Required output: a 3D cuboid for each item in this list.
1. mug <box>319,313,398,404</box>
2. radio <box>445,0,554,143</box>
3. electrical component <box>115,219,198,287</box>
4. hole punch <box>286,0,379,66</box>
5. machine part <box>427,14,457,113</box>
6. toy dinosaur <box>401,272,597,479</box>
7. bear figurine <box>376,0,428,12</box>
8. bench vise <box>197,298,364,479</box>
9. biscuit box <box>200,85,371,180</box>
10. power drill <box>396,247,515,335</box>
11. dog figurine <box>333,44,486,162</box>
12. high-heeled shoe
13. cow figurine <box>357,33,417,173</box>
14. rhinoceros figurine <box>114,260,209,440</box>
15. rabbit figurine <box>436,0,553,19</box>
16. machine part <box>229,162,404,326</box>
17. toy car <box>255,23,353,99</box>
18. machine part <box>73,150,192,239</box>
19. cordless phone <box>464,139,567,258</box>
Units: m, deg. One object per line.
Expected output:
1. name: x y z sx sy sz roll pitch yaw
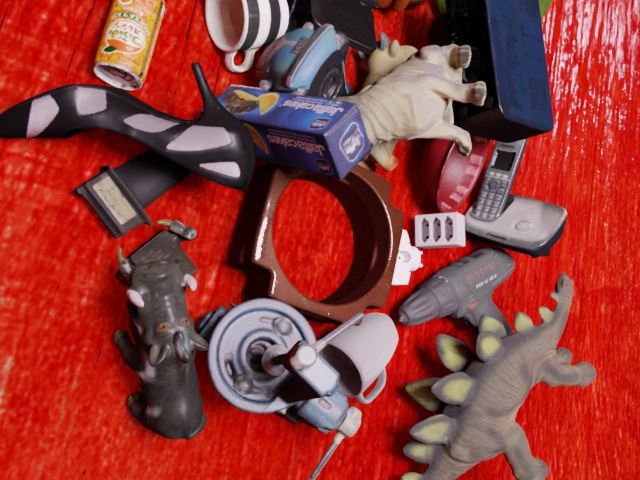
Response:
1. mug: 0.060 0.151 0.705 0.107 0.081 0.109 -35 102 -39
2. radio: 0.242 -0.253 0.729 0.131 0.073 0.229 -3 84 -37
3. electrical component: -0.178 0.024 0.591 0.102 0.045 0.078 -38 103 -29
4. hole punch: 0.008 -0.292 0.724 0.142 0.092 0.116 11 68 -30
5. machine part: 0.237 -0.267 0.809 0.179 0.056 0.179 4 82 -32
6. toy dinosaur: 0.216 0.238 0.733 0.198 0.105 0.471 33 83 -9
7. bear figurine: 0.138 -0.408 0.748 0.132 0.196 0.120 -32 98 -31
8. bench vise: -0.030 0.145 0.567 0.129 0.240 0.223 -42 90 -24
9. biscuit box: -0.042 -0.123 0.598 0.059 0.203 0.062 -49 137 -27
10. power drill: 0.232 0.130 0.821 0.232 0.086 0.207 -34 96 -30
11. dog figurine: 0.086 -0.179 0.671 0.191 0.172 0.121 -2 126 -4
12. high-heeled shoe: -0.196 -0.093 0.559 0.249 0.086 0.145 -16 101 -5
13. cow figurine: 0.086 -0.199 0.761 0.127 0.086 0.195 41 69 -25
14. rhinoceros figurine: -0.160 0.113 0.545 0.073 0.112 0.190 -11 106 -30
15. rabbit figurine: 0.296 -0.376 0.884 0.121 0.159 0.170 -53 127 -35
16. machine part: -0.001 -0.002 0.680 0.201 0.087 0.201 21 75 -28
17. toy car: -0.025 -0.203 0.673 0.103 0.161 0.109 32 82 18
18. machine part: -0.192 -0.067 0.599 0.139 0.039 0.084 -44 99 -26
19. cordless phone: 0.314 -0.074 0.831 0.088 0.147 0.184 7 100 -44
